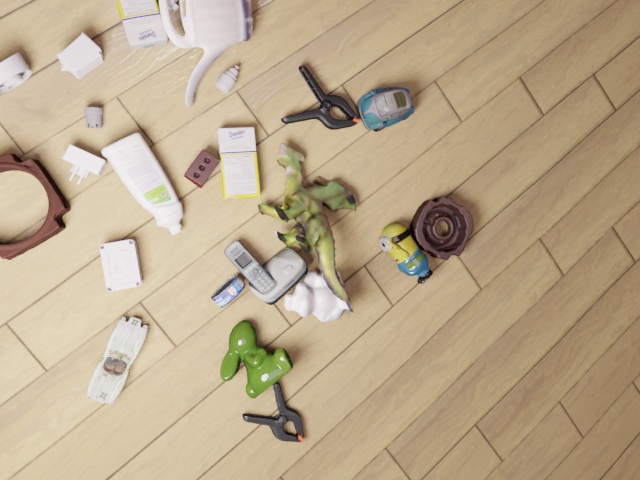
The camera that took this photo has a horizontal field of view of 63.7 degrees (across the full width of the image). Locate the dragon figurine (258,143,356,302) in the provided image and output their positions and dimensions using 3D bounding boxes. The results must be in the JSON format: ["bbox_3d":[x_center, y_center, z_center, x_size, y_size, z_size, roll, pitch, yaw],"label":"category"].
[{"bbox_3d":[0.004,-0.065,1.301,0.246,0.411,0.120,-37,-2,-31],"label":"dragon figurine"}]

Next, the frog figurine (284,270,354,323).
[{"bbox_3d":[-0.010,0.150,1.310,0.159,0.135,0.124,-19,19,0],"label":"frog figurine"}]

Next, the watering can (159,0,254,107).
[{"bbox_3d":[-0.269,-0.515,1.268,0.225,0.343,0.105,-13,18,-21],"label":"watering can"}]
